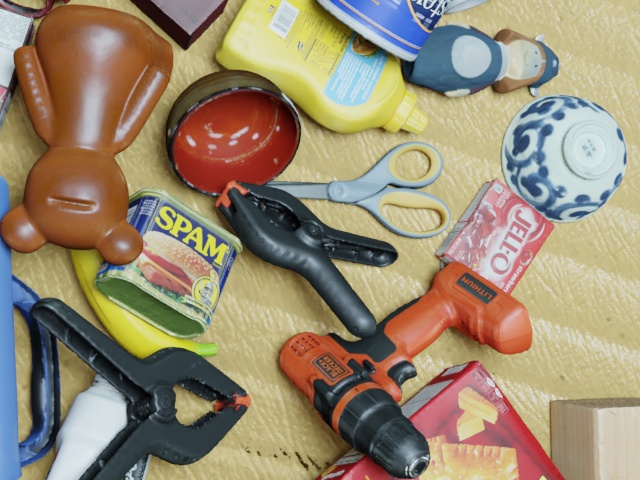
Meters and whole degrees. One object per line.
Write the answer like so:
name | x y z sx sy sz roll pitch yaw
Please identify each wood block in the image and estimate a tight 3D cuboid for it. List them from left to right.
wood block | 0.267 0.248 0.951 0.090 0.090 0.206 1 86 -15

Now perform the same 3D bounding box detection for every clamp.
clamp | -0.135 0.139 0.829 0.209 0.036 0.164 18 62 -47
clamp | -0.006 0.001 0.908 0.171 0.120 0.039 40 120 -2

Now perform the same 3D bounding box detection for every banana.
banana | -0.166 0.033 0.890 0.069 0.037 0.198 -39 99 -41

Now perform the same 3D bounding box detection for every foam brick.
foam brick | -0.124 -0.210 0.905 0.078 0.051 0.053 43 79 -7

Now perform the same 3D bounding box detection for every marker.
marker | -0.155 0.200 0.889 0.020 0.020 0.121 16 83 -12

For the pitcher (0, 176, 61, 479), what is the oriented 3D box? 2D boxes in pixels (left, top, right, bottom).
pitcher | -0.286 0.069 0.819 0.145 0.149 0.243 -1 83 2

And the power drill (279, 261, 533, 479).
power drill | 0.082 0.101 0.883 0.187 0.185 0.057 -27 129 -21

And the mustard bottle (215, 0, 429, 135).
mustard bottle | 0.011 -0.148 0.929 0.191 0.058 0.096 30 62 -10

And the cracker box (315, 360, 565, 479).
cracker box | 0.097 0.227 0.890 0.213 0.072 0.164 -35 90 -29

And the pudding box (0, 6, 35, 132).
pudding box | -0.292 -0.142 0.868 0.090 0.039 0.113 18 81 -11

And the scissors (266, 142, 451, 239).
scissors | 0.027 -0.059 0.951 0.201 0.016 0.096 18 81 -12

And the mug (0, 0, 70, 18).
mug | -0.236 -0.239 0.869 0.081 0.093 0.117 17 119 -7

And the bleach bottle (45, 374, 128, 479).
bleach bottle | -0.203 0.222 0.846 0.068 0.103 0.250 19 74 -6

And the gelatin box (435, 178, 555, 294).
gelatin box | 0.160 0.000 0.971 0.073 0.030 0.089 38 79 -9

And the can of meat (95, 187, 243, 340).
can of meat | -0.123 0.021 0.866 0.102 0.058 0.084 35 57 -25

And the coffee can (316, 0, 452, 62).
coffee can | 0.074 -0.235 0.885 0.102 0.103 0.140 31 107 -10
